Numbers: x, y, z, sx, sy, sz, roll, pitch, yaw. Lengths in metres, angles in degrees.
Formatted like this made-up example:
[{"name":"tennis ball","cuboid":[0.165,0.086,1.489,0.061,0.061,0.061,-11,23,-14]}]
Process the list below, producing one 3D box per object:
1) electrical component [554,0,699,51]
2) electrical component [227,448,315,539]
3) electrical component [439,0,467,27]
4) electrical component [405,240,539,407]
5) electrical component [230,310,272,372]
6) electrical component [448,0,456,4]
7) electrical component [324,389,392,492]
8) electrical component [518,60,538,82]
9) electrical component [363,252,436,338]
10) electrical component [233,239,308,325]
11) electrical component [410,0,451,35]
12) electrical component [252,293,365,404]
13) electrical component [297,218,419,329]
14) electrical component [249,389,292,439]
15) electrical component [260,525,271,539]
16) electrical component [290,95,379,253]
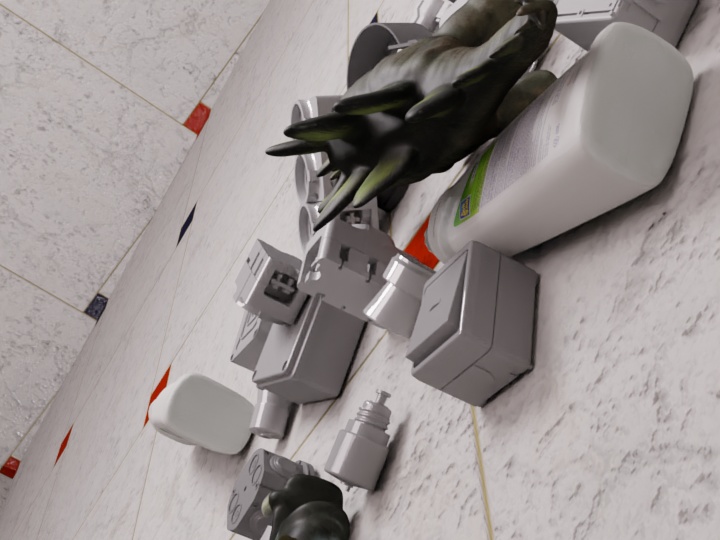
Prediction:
[{"name":"electrical component","cuboid":[0.177,-0.173,0.692,0.061,0.061,0.096,-64,25,-1]},{"name":"electrical component","cuboid":[-0.076,0.195,0.914,0.080,0.051,0.080,-54,19,29]},{"name":"electrical component","cuboid":[0.114,-0.241,0.998,0.079,0.044,0.077,-62,17,6]},{"name":"electrical component","cuboid":[0.072,0.028,0.698,0.061,0.061,0.096,-46,24,45]},{"name":"electrical component","cuboid":[-0.087,0.052,1.149,0.078,0.057,0.113,-44,26,49]},{"name":"electrical component","cuboid":[0.119,-0.319,1.075,0.078,0.057,0.113,-46,24,46]},{"name":"electrical component","cuboid":[0.003,0.126,0.796,0.078,0.040,0.040,-67,17,-11]},{"name":"electrical component","cuboid":[0.114,-0.179,0.885,0.057,0.058,0.078,-121,54,-72]},{"name":"electrical component","cuboid":[0.035,0.020,0.852,0.055,0.045,0.045,-62,17,6]},{"name":"electrical component","cuboid":[-0.082,0.014,0.996,0.055,0.050,0.089,-62,17,6]},{"name":"electrical component","cuboid":[0.075,-0.242,1.094,0.057,0.058,0.078,-59,17,8]},{"name":"electrical component","cuboid":[-0.044,0.064,1.004,0.109,0.056,0.108,-25,42,65]},{"name":"electrical component","cuboid":[0.000,0.000,0.906,0.050,0.089,0.055,-47,23,44]},{"name":"electrical component","cuboid":[-0.085,0.133,1.055,0.044,0.044,0.065,-34,39,59]},{"name":"electrical component","cuboid":[-0.072,0.243,0.845,0.079,0.044,0.077,-19,47,67]},{"name":"electrical component","cuboid":[-0.029,-0.093,1.062,0.089,0.062,0.150,-177,83,-72]}]
